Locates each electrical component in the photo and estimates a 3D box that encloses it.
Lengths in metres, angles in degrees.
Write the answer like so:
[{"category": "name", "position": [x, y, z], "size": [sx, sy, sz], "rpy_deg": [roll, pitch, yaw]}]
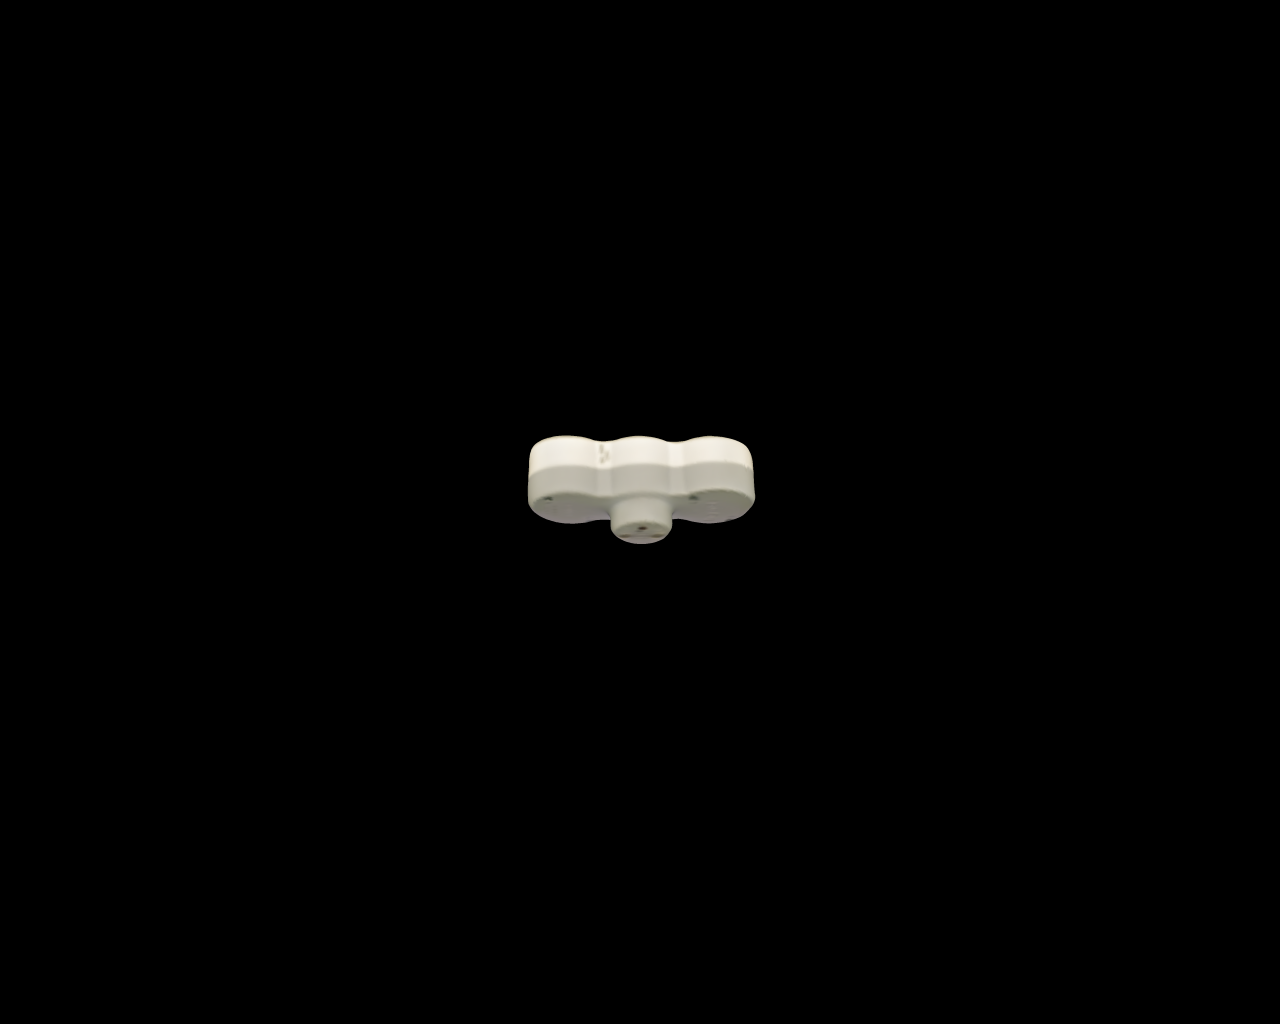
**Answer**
[{"category": "electrical component", "position": [0.001, -0.003, 0.650], "size": [0.138, 0.074, 0.052], "rpy_deg": [0, -25, 0]}]
